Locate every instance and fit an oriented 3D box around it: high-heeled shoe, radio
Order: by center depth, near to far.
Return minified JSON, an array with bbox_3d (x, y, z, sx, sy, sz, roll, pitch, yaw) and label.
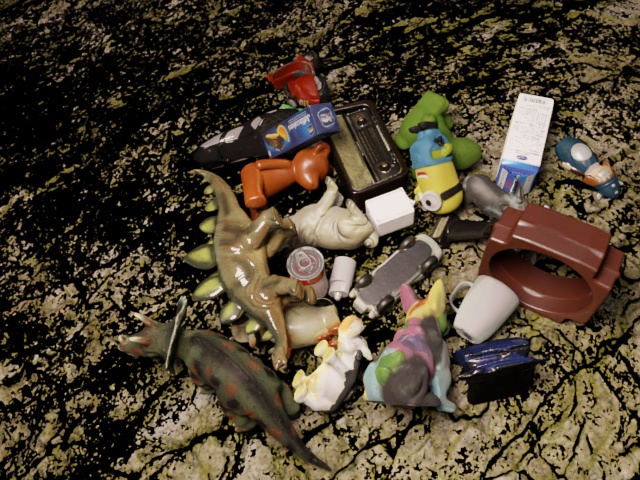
[{"bbox_3d":[0.091,-0.187,1.148,0.131,0.073,0.230,-19,64,-6],"label":"radio"},{"bbox_3d":[-0.171,-0.237,1.233,0.249,0.086,0.145,-36,34,-23],"label":"high-heeled shoe"}]

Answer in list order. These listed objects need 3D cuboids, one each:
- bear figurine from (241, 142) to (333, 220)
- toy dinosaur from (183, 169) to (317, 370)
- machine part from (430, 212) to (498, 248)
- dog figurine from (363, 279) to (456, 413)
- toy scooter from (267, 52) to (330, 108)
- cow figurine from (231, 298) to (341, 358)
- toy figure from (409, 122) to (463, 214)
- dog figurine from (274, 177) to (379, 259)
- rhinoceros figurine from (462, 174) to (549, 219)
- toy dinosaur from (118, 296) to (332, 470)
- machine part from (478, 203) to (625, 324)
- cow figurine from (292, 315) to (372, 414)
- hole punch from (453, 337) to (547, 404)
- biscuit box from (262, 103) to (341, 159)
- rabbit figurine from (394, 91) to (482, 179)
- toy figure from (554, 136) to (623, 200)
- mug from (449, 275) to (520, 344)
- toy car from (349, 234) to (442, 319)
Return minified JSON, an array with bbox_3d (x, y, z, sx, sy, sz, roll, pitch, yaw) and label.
[{"bbox_3d":[-0.061,-0.119,1.117,0.196,0.120,0.132,-10,62,-4],"label":"bear figurine"},{"bbox_3d":[-0.139,0.021,0.949,0.199,0.105,0.472,-26,54,9],"label":"toy dinosaur"},{"bbox_3d":[0.274,-0.021,1.029,0.139,0.039,0.084,-2,47,44],"label":"machine part"},{"bbox_3d":[0.154,0.166,0.888,0.109,0.191,0.219,-14,61,40],"label":"dog figurine"},{"bbox_3d":[-0.055,-0.376,1.288,0.135,0.075,0.184,-14,55,-1],"label":"toy scooter"},{"bbox_3d":[-0.063,0.147,0.970,0.195,0.085,0.127,-9,41,-6],"label":"cow figurine"},{"bbox_3d":[0.224,-0.138,1.037,0.089,0.082,0.180,-10,95,2],"label":"toy figure"},{"bbox_3d":[-0.002,-0.003,1.060,0.190,0.121,0.172,-42,59,0],"label":"dog figurine"},{"bbox_3d":[0.357,-0.064,1.026,0.073,0.112,0.191,-36,53,-15],"label":"rhinoceros figurine"},{"bbox_3d":[-0.146,0.224,0.881,0.405,0.192,0.131,26,69,22],"label":"toy dinosaur"},{"bbox_3d":[0.383,0.041,0.906,0.202,0.200,0.087,24,64,21],"label":"machine part"},{"bbox_3d":[0.036,0.212,0.899,0.098,0.068,0.167,36,94,-17],"label":"cow figurine"},{"bbox_3d":[0.284,0.199,0.883,0.142,0.115,0.092,-10,51,2],"label":"hole punch"},{"bbox_3d":[-0.043,-0.221,1.106,0.059,0.203,0.062,-20,94,-34],"label":"biscuit box"},{"bbox_3d":[0.248,-0.202,1.116,0.159,0.121,0.170,-42,63,-9],"label":"rabbit figurine"},{"bbox_3d":[0.541,-0.144,1.079,0.064,0.057,0.155,-49,60,24],"label":"toy figure"},{"bbox_3d":[0.276,0.121,0.948,0.110,0.080,0.107,29,72,34],"label":"mug"},{"bbox_3d":[0.144,0.067,1.011,0.202,0.056,0.074,-39,68,-13],"label":"toy car"}]
